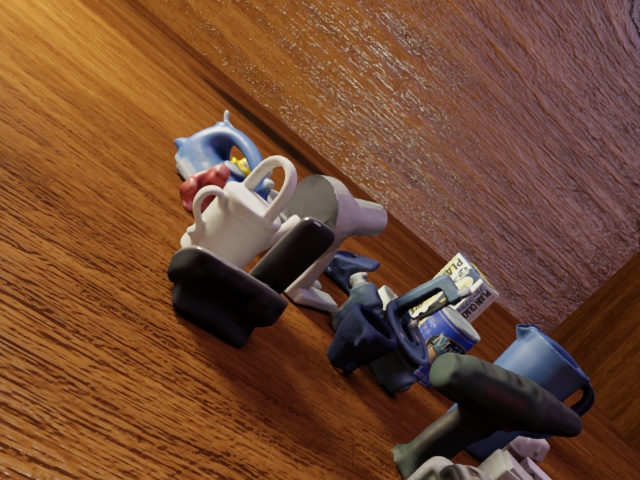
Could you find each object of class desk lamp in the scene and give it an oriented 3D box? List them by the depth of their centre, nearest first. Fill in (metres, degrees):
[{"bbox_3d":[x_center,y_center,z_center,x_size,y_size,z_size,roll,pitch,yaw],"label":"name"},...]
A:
[{"bbox_3d":[0.009,0.004,0.983,0.204,0.213,0.117,25,21,-53],"label":"desk lamp"}]

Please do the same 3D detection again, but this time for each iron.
[{"bbox_3d":[-0.156,-0.123,1.067,0.257,0.141,0.119,48,14,25],"label":"iron"}]

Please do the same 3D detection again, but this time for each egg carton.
[{"bbox_3d":[0.400,0.403,1.171,0.151,0.069,0.107,31,17,-42],"label":"egg carton"}]

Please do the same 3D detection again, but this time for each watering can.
[{"bbox_3d":[-0.100,-0.038,0.836,0.100,0.194,0.173,48,14,23],"label":"watering can"}]

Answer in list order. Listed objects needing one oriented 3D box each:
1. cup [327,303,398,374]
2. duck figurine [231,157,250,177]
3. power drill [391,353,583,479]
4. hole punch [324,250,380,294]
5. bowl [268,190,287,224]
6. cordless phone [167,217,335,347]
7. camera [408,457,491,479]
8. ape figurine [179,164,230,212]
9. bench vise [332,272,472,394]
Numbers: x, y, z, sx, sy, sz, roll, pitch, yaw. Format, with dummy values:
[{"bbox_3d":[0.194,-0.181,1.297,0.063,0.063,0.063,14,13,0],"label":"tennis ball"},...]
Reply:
[{"bbox_3d":[0.055,0.161,0.871,0.091,0.095,0.118,43,13,5],"label":"cup"},{"bbox_3d":[-0.161,-0.133,1.213,0.105,0.086,0.077,33,16,-37],"label":"duck figurine"},{"bbox_3d":[0.210,0.256,0.767,0.230,0.208,0.075,38,13,-20],"label":"power drill"},{"bbox_3d":[0.070,0.057,1.269,0.101,0.091,0.109,44,13,6],"label":"hole punch"},{"bbox_3d":[-0.069,-0.022,1.150,0.168,0.074,0.167,40,13,-11],"label":"bowl"},{"bbox_3d":[-0.083,0.024,0.702,0.148,0.185,0.094,35,14,-30],"label":"cordless phone"},{"bbox_3d":[0.182,0.336,0.667,0.137,0.100,0.143,37,14,-23],"label":"camera"},{"bbox_3d":[-0.190,-0.092,0.976,0.078,0.092,0.076,35,14,-28],"label":"ape figurine"},{"bbox_3d":[0.133,0.118,0.966,0.207,0.219,0.122,45,13,12],"label":"bench vise"}]
